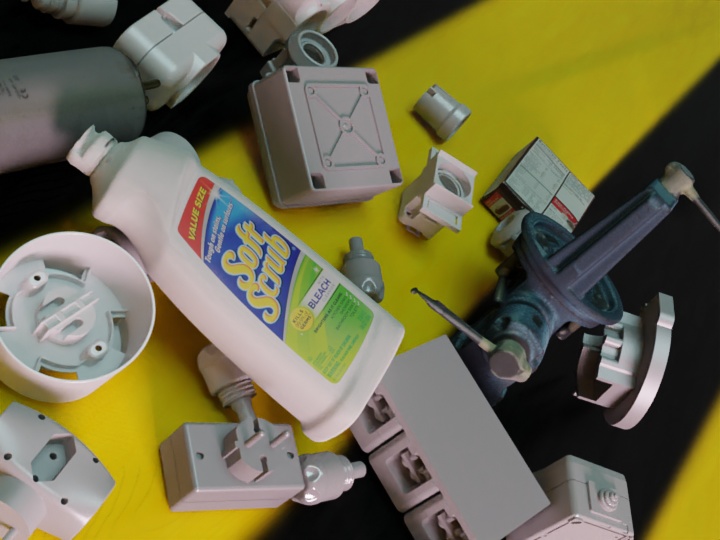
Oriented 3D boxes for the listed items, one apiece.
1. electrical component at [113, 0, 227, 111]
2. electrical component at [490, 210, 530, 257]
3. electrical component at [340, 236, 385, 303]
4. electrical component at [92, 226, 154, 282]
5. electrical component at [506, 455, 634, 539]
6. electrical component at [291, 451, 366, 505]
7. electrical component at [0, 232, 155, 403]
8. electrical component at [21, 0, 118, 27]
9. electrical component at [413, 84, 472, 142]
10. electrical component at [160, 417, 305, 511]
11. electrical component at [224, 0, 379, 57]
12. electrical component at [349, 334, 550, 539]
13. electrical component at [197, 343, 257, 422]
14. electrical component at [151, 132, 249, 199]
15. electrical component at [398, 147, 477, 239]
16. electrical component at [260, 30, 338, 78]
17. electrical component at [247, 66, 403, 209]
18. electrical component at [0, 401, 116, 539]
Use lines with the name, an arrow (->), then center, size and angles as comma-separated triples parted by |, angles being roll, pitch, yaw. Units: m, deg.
electrical component -> -0.153, -0.173, 0.866 | 0.059, 0.054, 0.095 | 43, 42, -6
electrical component -> 0.158, -0.023, 1.023 | 0.062, 0.048, 0.048 | 46, 41, -13
electrical component -> 0.000, 0.000, 0.879 | 0.035, 0.035, 0.061 | 16, 48, -31
electrical component -> -0.154, -0.012, 0.751 | 0.055, 0.045, 0.045 | -14, 69, -45
electrical component -> 0.164, 0.183, 0.831 | 0.062, 0.096, 0.061 | 23, 47, -25
electrical component -> -0.021, 0.144, 0.753 | 0.061, 0.035, 0.035 | -1, 61, -43
electrical component -> -0.186, 0.031, 0.676 | 0.099, 0.064, 0.099 | 22, 48, -26
electrical component -> -0.228, -0.213, 0.844 | 0.078, 0.040, 0.040 | -7, 64, -43
electrical component -> 0.080, -0.156, 1.062 | 0.046, 0.040, 0.040 | 43, 41, 3
electrical component -> -0.074, 0.120, 0.695 | 0.083, 0.076, 0.047 | 7, 56, -37
electrical component -> -0.040, -0.260, 1.000 | 0.061, 0.089, 0.150 | 50, 42, 3
electrical component -> 0.058, 0.137, 0.804 | 0.089, 0.062, 0.150 | -19, 73, -46
electrical component -> -0.088, 0.080, 0.745 | 0.035, 0.035, 0.061 | -11, 70, -44
electrical component -> -0.111, -0.046, 0.806 | 0.138, 0.052, 0.074 | 49, 42, 1
electrical component -> 0.068, -0.065, 0.963 | 0.042, 0.064, 0.081 | 29, 45, -18
electrical component -> -0.051, -0.179, 0.955 | 0.066, 0.055, 0.048 | -11, 68, -44
electrical component -> -0.029, -0.112, 0.902 | 0.109, 0.056, 0.108 | -9, 83, -43
electrical component -> -0.193, 0.128, 0.614 | 0.077, 0.043, 0.079 | 41, 42, -8
